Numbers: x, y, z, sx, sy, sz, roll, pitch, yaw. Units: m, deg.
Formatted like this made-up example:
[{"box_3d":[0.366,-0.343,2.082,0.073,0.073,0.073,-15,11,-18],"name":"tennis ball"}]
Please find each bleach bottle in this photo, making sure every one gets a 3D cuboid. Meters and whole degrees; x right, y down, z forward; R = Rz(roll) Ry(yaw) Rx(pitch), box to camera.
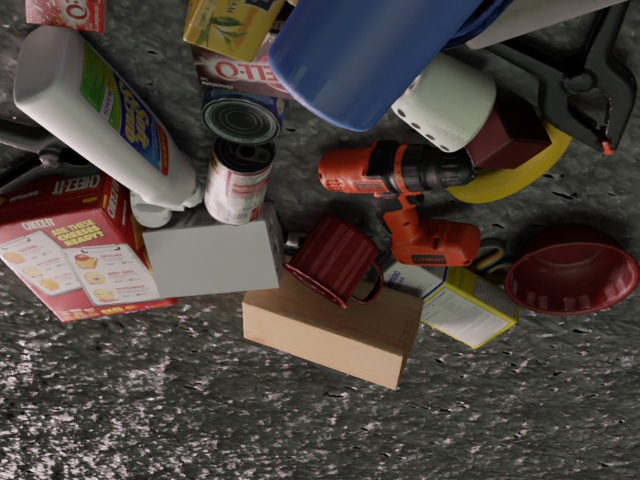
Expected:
[{"box_3d":[-0.202,-0.112,1.098,0.068,0.102,0.250,-18,145,25],"name":"bleach bottle"}]

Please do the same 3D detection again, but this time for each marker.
[{"box_3d":[-0.009,0.002,1.309,0.121,0.020,0.020,8,145,-7],"name":"marker"}]

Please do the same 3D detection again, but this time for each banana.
[{"box_3d":[0.210,-0.085,1.154,0.069,0.037,0.198,29,137,-33],"name":"banana"}]

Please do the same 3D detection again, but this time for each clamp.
[{"box_3d":[0.236,-0.162,1.026,0.165,0.036,0.210,-9,134,20],"name":"clamp"},{"box_3d":[-0.300,-0.104,1.160,0.171,0.039,0.120,-11,148,8],"name":"clamp"}]

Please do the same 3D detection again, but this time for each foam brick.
[{"box_3d":[0.186,-0.108,1.083,0.078,0.053,0.051,-1,151,-47],"name":"foam brick"}]

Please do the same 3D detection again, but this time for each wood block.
[{"box_3d":[0.016,0.098,1.334,0.206,0.090,0.091,18,147,11],"name":"wood block"}]

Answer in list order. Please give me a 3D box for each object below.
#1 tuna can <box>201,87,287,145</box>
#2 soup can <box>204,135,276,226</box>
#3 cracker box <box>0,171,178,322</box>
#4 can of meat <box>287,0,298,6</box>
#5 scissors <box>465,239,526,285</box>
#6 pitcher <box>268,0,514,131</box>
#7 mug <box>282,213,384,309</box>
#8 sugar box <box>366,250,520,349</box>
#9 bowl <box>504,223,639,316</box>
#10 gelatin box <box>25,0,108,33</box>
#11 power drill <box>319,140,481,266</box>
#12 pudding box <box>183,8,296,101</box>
[{"box_3d":[-0.079,-0.134,1.094,0.086,0.033,0.086,8,152,4],"name":"tuna can"},{"box_3d":[-0.089,-0.070,1.168,0.068,0.068,0.102,8,145,-7],"name":"soup can"},{"box_3d":[-0.285,0.010,1.295,0.164,0.072,0.213,-9,143,15],"name":"cracker box"},{"box_3d":[0.027,-0.233,0.937,0.102,0.057,0.084,25,142,-29],"name":"can of meat"},{"box_3d":[0.186,0.058,1.380,0.096,0.016,0.202,18,142,-21],"name":"scissors"},{"box_3d":[0.074,-0.204,0.840,0.149,0.145,0.243,38,113,-1],"name":"pitcher"},{"box_3d":[0.025,0.029,1.260,0.117,0.081,0.093,36,172,-11],"name":"mug"},{"box_3d":[0.154,0.068,1.345,0.176,0.048,0.093,31,140,-14],"name":"sugar box"},{"box_3d":[0.303,0.028,1.294,0.162,0.055,0.162,2,145,1],"name":"bowl"},{"box_3d":[-0.232,-0.233,0.975,0.073,0.030,0.089,7,145,-7],"name":"gelatin box"},{"box_3d":[0.112,-0.041,1.178,0.185,0.057,0.187,3,148,33],"name":"power drill"},{"box_3d":[-0.065,-0.180,1.014,0.113,0.039,0.090,12,147,14],"name":"pudding box"}]
